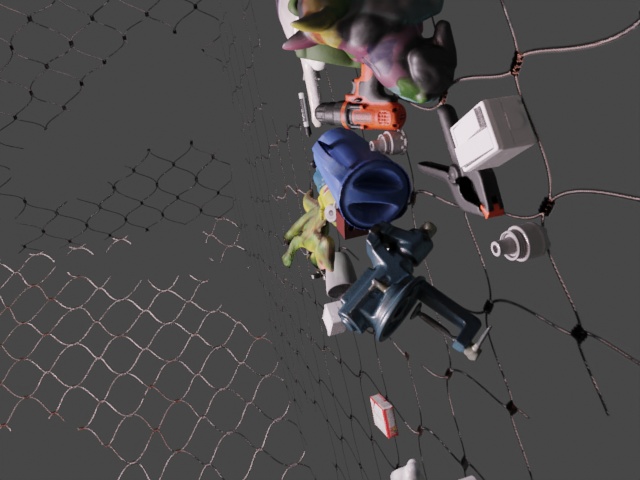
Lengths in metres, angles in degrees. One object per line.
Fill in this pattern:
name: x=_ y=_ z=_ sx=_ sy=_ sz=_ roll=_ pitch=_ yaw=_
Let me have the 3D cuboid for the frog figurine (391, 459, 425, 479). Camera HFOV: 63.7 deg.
frog figurine: x=0.198 y=0.558 z=1.109 sx=0.123 sy=0.161 sz=0.136 roll=21 pitch=-15 yaw=1

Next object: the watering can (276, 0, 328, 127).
watering can: x=-0.026 y=-0.441 z=1.133 sx=0.104 sy=0.339 sz=0.229 roll=-10 pitch=47 yaw=-14

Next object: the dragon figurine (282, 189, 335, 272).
dragon figurine: x=0.004 y=-0.067 z=1.331 sx=0.122 sy=0.421 sz=0.238 roll=20 pitch=-47 yaw=-19
